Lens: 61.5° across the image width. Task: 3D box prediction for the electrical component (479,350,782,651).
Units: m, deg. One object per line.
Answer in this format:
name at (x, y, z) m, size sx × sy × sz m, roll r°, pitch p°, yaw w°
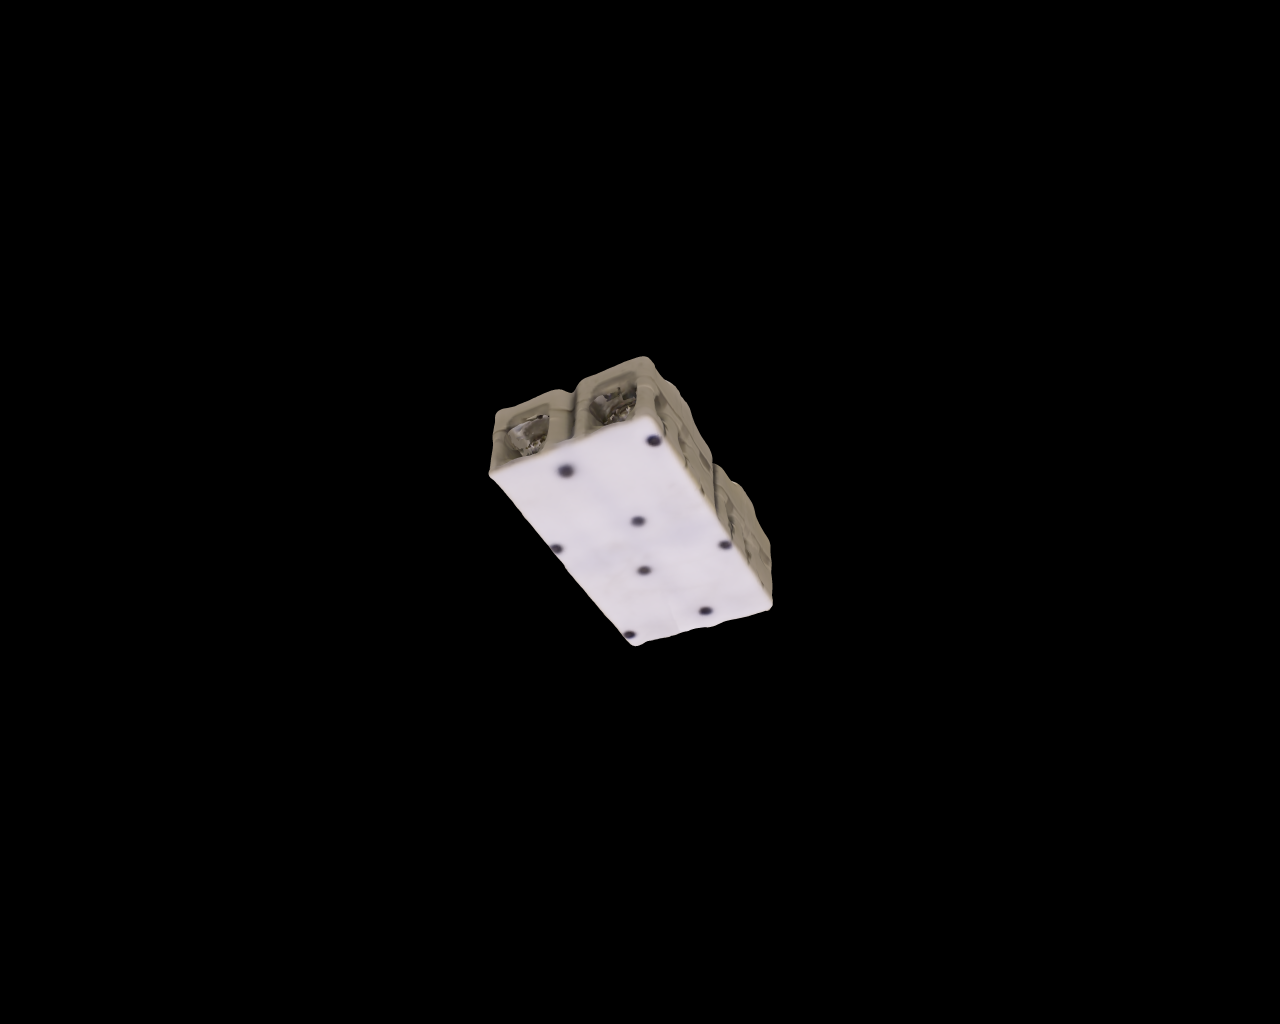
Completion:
electrical component at (0.001, -0.003, 0.650) m, size 0.105 × 0.060 × 0.186 m, roll -19°, pitch -46°, yaw 19°
